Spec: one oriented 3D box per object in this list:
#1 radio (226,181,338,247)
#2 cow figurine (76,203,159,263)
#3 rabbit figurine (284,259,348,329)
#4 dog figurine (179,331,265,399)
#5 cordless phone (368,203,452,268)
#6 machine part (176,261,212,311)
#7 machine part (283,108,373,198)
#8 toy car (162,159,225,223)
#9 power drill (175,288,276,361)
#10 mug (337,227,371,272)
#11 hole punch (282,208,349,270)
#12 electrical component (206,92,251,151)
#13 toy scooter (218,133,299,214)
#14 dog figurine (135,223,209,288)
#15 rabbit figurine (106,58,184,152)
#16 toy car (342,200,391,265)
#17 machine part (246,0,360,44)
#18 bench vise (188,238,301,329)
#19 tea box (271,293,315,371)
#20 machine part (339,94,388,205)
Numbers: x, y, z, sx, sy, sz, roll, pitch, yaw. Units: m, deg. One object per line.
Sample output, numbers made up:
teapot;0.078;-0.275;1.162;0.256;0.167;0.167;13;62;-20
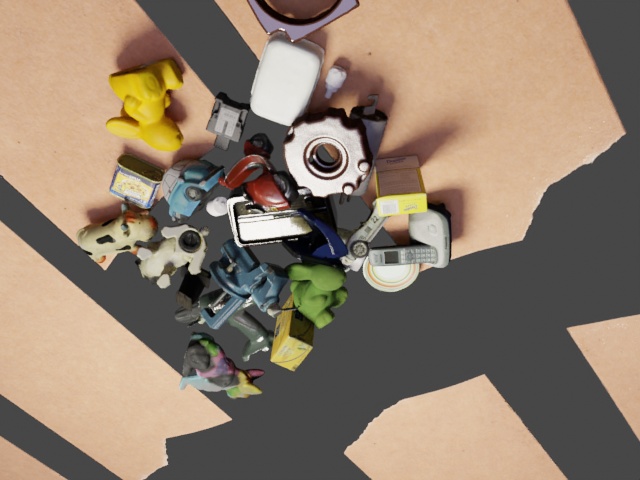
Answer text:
radio;-0.082;-0.066;1.174;0.230;0.073;0.130;-7;123;6
cow figurine;-0.452;-0.017;1.201;0.195;0.085;0.127;-12;154;13
rabbit figurine;0.003;0.094;1.243;0.159;0.121;0.170;42;143;10
dog figurine;-0.252;0.343;1.433;0.219;0.108;0.191;12;120;-9
cordless phone;0.194;-0.007;1.183;0.184;0.089;0.146;-6;122;5
machine part;-0.300;0.105;1.258;0.084;0.139;0.039;31;120;-16
machine part;0.014;-0.165;1.035;0.179;0.056;0.179;6;121;10
toy car;-0.282;-0.118;1.146;0.103;0.109;0.161;44;129;-4
power drill;-0.224;0.208;1.364;0.232;0.086;0.207;-28;109;16
mug;0.049;0.020;1.227;0.107;0.081;0.109;26;136;-3
hole punch;-0.002;-0.003;1.098;0.116;0.142;0.092;18;96;-26
electrical component;-0.192;-0.232;1.092;0.075;0.048;0.119;23;119;-10
toy scooter;-0.132;-0.120;1.088;0.135;0.184;0.075;-31;157;4
dog figurine;-0.338;0.028;1.234;0.172;0.191;0.121;-24;97;-18
rabbit figurine;-0.338;-0.247;1.049;0.162;0.122;0.173;-12;122;16
toy car;0.109;-0.031;1.143;0.056;0.073;0.201;38;88;-1
machine part;-0.036;-0.458;0.907;0.201;0.087;0.201;-25;113;14
bench vise;-0.188;0.124;1.228;0.240;0.129;0.224;-45;75;13
tea box;-0.062;0.215;1.297;0.068;0.170;0.098;27;119;-15
machine part;0.080;-0.179;1.092;0.079;0.079;0.243;12;122;-4
